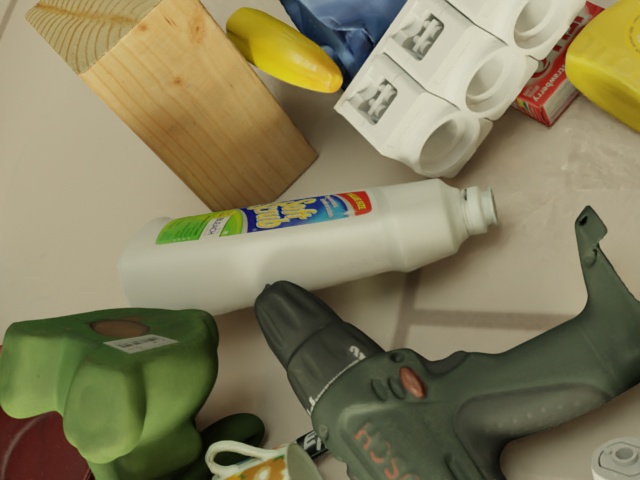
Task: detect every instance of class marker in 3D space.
[{"bbox_3d":[0.005,0.126,0.682,0.121,0.020,0.020,-30,52,9],"label":"marker"}]

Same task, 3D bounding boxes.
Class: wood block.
[{"bbox_3d":[-0.098,-0.105,0.756,0.090,0.206,0.091,-44,52,-2],"label":"wood block"}]

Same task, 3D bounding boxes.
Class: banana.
[{"bbox_3d":[-0.033,-0.142,0.772,0.198,0.069,0.037,-125,56,-71],"label":"banana"}]

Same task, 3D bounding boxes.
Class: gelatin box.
[{"bbox_3d":[0.158,-0.132,0.749,0.089,0.030,0.073,-48,52,-5],"label":"gelatin box"}]

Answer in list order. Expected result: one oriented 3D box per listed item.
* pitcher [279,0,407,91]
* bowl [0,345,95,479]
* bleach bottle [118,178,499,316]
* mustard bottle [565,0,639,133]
[{"bbox_3d":[0.088,-0.213,0.784,0.243,0.145,0.149,-37,63,-1],"label":"pitcher"},{"bbox_3d":[-0.206,0.152,0.755,0.162,0.055,0.162,-13,57,21],"label":"bowl"},{"bbox_3d":[-0.005,0.001,0.727,0.251,0.068,0.102,-12,16,14],"label":"bleach bottle"},{"bbox_3d":[0.254,-0.158,0.694,0.096,0.058,0.191,38,82,22],"label":"mustard bottle"}]
